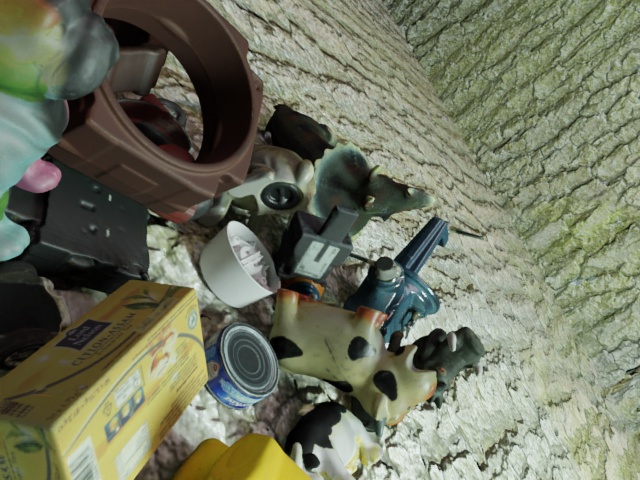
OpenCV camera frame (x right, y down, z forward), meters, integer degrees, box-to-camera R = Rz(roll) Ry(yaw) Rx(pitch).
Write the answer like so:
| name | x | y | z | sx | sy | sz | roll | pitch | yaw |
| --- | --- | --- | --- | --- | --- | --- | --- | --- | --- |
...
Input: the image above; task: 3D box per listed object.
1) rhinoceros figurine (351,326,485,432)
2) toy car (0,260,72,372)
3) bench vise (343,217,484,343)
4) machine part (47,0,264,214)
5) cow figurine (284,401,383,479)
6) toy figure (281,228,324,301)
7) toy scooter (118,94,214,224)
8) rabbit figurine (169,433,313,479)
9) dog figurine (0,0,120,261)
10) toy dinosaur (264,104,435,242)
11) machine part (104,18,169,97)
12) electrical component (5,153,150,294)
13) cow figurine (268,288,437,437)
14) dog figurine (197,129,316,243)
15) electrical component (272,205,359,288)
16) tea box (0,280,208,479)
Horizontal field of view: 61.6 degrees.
| name | x | y | z | sx | sy | sz | roll | pitch | yaw |
| --- | --- | --- | --- | --- | --- | --- | --- | --- | --- |
| rhinoceros figurine | 0.119 | 0.171 | 0.687 | 0.073 | 0.190 | 0.112 | 50 | 14 | -15 |
| toy car | -0.259 | 0.051 | 0.346 | 0.201 | 0.056 | 0.073 | 12 | 44 | -56 |
| bench vise | 0.128 | 0.047 | 0.799 | 0.129 | 0.240 | 0.223 | 25 | -26 | 35 |
| machine part | -0.151 | -0.143 | 0.507 | 0.200 | 0.087 | 0.201 | 33 | 54 | -43 |
| cow figurine | -0.007 | 0.223 | 0.552 | 0.098 | 0.068 | 0.167 | 56 | 23 | 13 |
| toy figure | -0.023 | 0.044 | 0.727 | 0.058 | 0.064 | 0.154 | 19 | 46 | -27 |
| toy scooter | -0.197 | -0.103 | 0.598 | 0.135 | 0.075 | 0.184 | 14 | 45 | -52 |
| rabbit figurine | -0.070 | 0.255 | 0.397 | 0.162 | 0.122 | 0.173 | 58 | 40 | -18 |
| dog figurine | -0.230 | -0.104 | 0.335 | 0.191 | 0.219 | 0.108 | 18 | 42 | -11 |
| toy dinosaur | -0.014 | -0.128 | 0.816 | 0.405 | 0.131 | 0.192 | 45 | 3 | 30 |
| machine part | -0.259 | -0.218 | 0.581 | 0.179 | 0.056 | 0.179 | 20 | 32 | -13 |
| electrical component | -0.221 | -0.015 | 0.480 | 0.134 | 0.058 | 0.115 | 27 | 37 | -44 |
| cow figurine | 0.033 | 0.135 | 0.601 | 0.085 | 0.195 | 0.127 | 29 | 75 | -73 |
| dog figurine | -0.072 | -0.103 | 0.707 | 0.121 | 0.172 | 0.191 | 47 | 33 | -42 |
| electrical component | -0.001 | -0.002 | 0.643 | 0.075 | 0.119 | 0.048 | 13 | 34 | -24 |
| tea box | -0.153 | 0.110 | 0.394 | 0.170 | 0.068 | 0.098 | -54 | 146 | -64 |
